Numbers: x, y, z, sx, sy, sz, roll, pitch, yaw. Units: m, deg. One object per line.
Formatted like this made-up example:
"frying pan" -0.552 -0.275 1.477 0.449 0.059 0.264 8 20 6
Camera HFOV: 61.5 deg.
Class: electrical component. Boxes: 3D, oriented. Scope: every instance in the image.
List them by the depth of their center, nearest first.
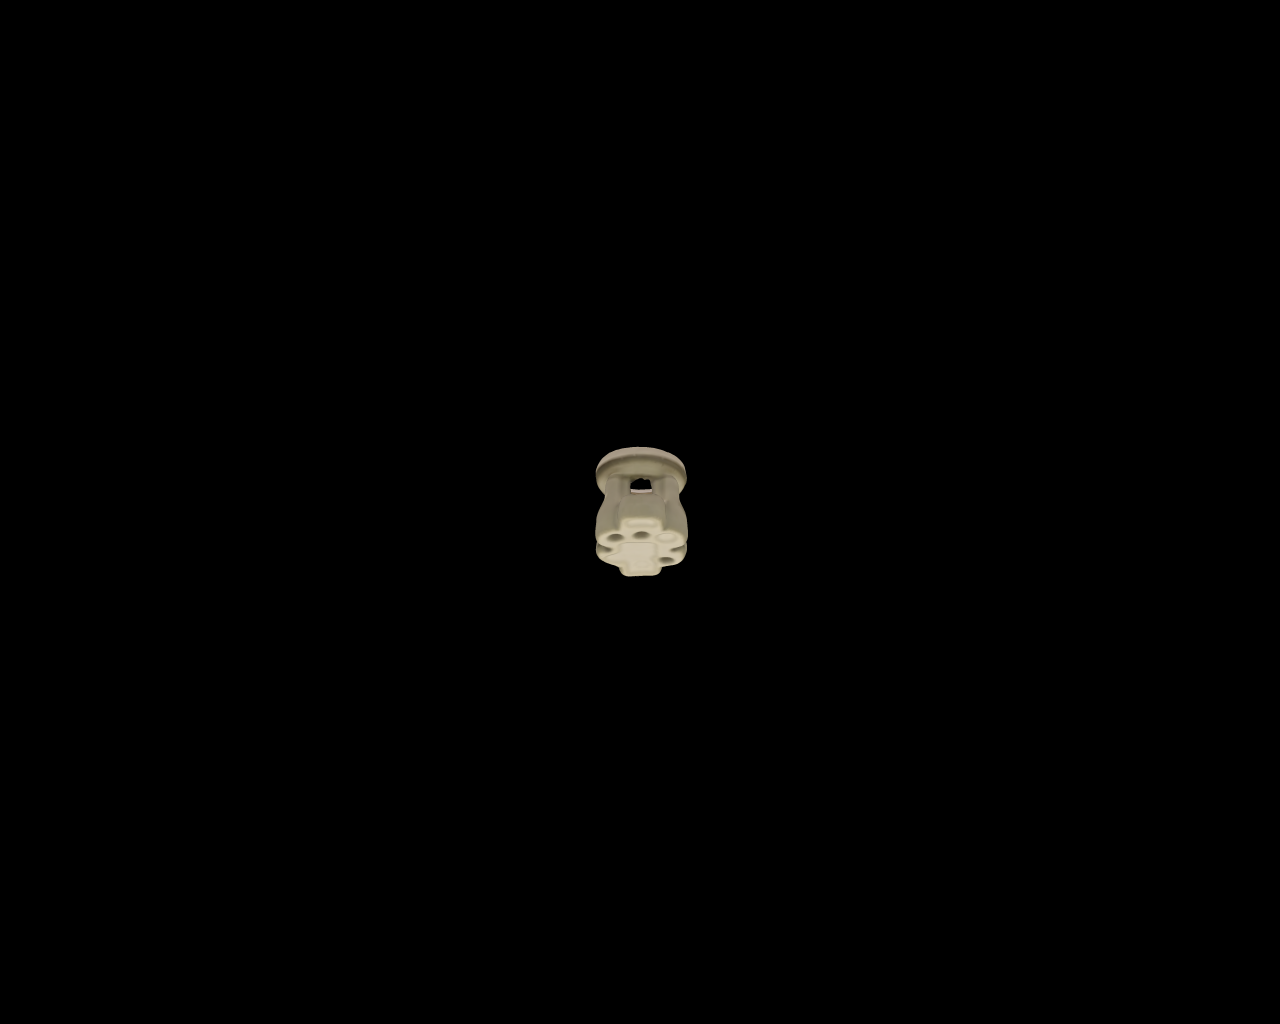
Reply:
"electrical component" 0.001 -0.003 0.650 0.058 0.057 0.078 0 -28 0
